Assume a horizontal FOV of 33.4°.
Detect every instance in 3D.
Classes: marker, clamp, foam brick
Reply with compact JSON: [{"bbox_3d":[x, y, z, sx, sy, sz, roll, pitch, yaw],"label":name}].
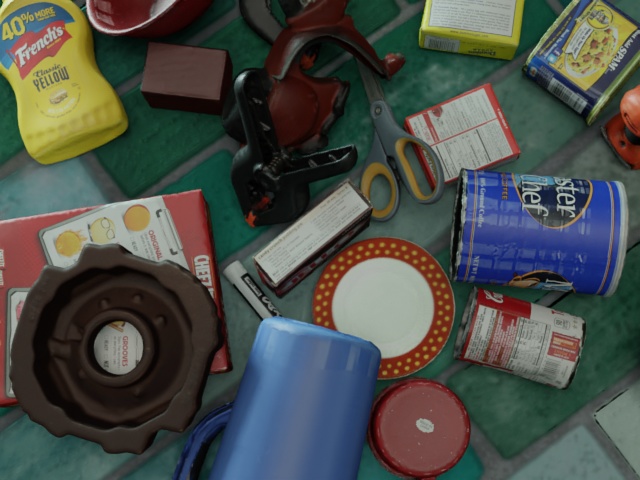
[{"bbox_3d":[-0.045,0.071,0.979,0.020,0.020,0.121,-39,81,-5],"label":"marker"},{"bbox_3d":[-0.044,-0.071,0.927,0.120,0.172,0.039,47,55,3],"label":"clamp"},{"bbox_3d":[-0.050,-0.264,1.028,0.165,0.036,0.210,-10,83,10],"label":"clamp"},{"bbox_3d":[-0.124,-0.152,1.004,0.078,0.053,0.051,8,81,3],"label":"foam brick"}]

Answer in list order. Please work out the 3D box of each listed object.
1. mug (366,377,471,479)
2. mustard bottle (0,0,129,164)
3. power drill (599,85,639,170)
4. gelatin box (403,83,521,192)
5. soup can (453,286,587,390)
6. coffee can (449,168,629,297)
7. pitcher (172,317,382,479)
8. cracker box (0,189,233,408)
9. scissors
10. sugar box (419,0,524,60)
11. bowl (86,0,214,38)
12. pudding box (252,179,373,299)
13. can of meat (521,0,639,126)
[{"bbox_3d":[0.087,0.175,0.924,0.093,0.081,0.117,-4,80,1],"label":"mug"},{"bbox_3d":[-0.258,-0.175,1.010,0.096,0.058,0.192,-23,80,1],"label":"mustard bottle"},{"bbox_3d":[0.325,-0.133,0.915,0.184,0.187,0.057,-32,79,-2],"label":"power drill"},{"bbox_3d":[0.132,-0.094,0.995,0.089,0.030,0.073,-23,80,1],"label":"gelatin box"},{"bbox_3d":[0.176,0.087,0.943,0.102,0.068,0.068,16,81,4],"label":"soup can"},{"bbox_3d":[0.189,-0.007,0.941,0.140,0.103,0.103,5,80,3],"label":"coffee can"},{"bbox_3d":[-0.038,0.191,0.899,0.149,0.145,0.243,17,83,-12],"label":"pitcher"},{"bbox_3d":[-0.196,0.055,0.962,0.213,0.072,0.164,-9,81,-1],"label":"cracker box"},{"bbox_3d":[0.048,-0.101,1.002,0.096,0.016,0.202,-46,58,24],"label":"scissors"},{"bbox_3d":[0.152,-0.266,1.017,0.093,0.048,0.176,9,77,3],"label":"sugar box"},{"bbox_3d":[-0.142,-0.246,0.998,0.162,0.055,0.162,-18,55,29],"label":"bowl"},{"bbox_3d":[-0.006,0.001,0.953,0.113,0.090,0.039,-41,83,-6],"label":"pudding box"},{"bbox_3d":[0.250,-0.172,0.991,0.084,0.057,0.102,39,83,10],"label":"can of meat"}]
